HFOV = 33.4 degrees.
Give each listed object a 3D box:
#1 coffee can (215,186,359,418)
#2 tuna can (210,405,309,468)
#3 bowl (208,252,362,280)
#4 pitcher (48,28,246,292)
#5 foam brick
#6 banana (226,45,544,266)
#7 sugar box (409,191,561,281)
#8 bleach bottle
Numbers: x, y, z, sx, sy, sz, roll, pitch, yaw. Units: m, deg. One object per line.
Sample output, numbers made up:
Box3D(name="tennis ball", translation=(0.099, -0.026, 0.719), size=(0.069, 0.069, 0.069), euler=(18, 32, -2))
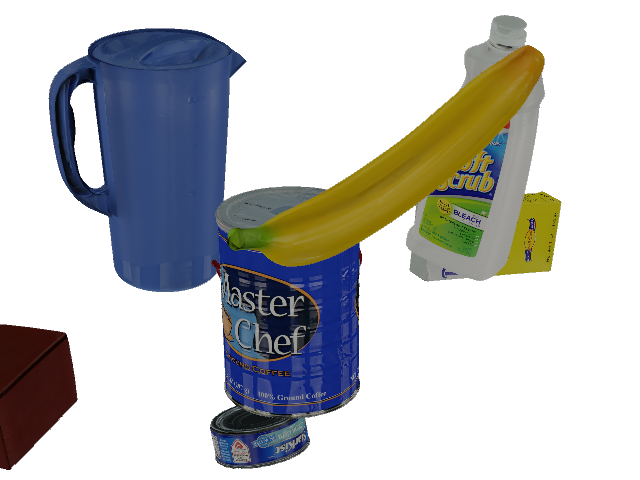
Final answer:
Box3D(name="coffee can", translation=(-0.022, 0.043, 0.775), size=(0.103, 0.140, 0.103), euler=(-1, 21, 0))
Box3D(name="tuna can", translation=(-0.054, 0.170, 0.948), size=(0.086, 0.034, 0.086), euler=(-10, 10, 1))
Box3D(name="bowl", translation=(-0.040, 0.033, 1.103), size=(0.162, 0.055, 0.162), euler=(4, 26, -2))
Box3D(name="pitcher", translation=(-0.162, -0.075, 1.033), size=(0.149, 0.243, 0.144), euler=(10, 27, 15))
Box3D(name="foam brick", translation=(-0.197, 0.095, 0.666), size=(0.053, 0.051, 0.078), euler=(7, 29, 21))
Box3D(name="banana", translation=(0.042, -0.037, 0.597), size=(0.198, 0.037, 0.069), euler=(-34, -12, -1))
Box3D(name="sugar box", translation=(0.195, -0.005, 1.260), size=(0.176, 0.093, 0.048), euler=(-5, 21, -25))
Box3D(name="bleach bottle", translation=(0.145, -0.088, 0.981), size=(0.103, 0.251, 0.068), euler=(27, 41, 27))
